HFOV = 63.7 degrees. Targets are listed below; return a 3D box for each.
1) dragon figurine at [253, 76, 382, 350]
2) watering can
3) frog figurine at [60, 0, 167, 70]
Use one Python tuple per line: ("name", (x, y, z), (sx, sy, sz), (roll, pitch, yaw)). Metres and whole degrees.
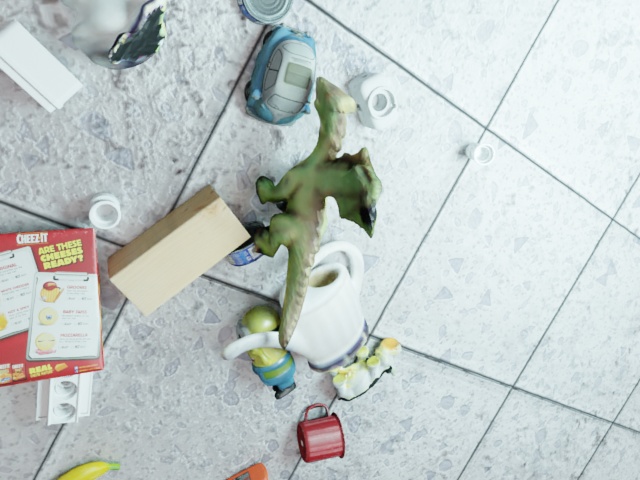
("dragon figurine", (0.002, -0.039, 0.774), (0.122, 0.241, 0.413), (4, 80, -30))
("watering can", (-0.020, 0.152, 0.941), (0.353, 0.104, 0.220), (-42, 123, -34))
("frog figurine", (-0.297, -0.319, 0.709), (0.160, 0.123, 0.136), (37, 101, 6))
